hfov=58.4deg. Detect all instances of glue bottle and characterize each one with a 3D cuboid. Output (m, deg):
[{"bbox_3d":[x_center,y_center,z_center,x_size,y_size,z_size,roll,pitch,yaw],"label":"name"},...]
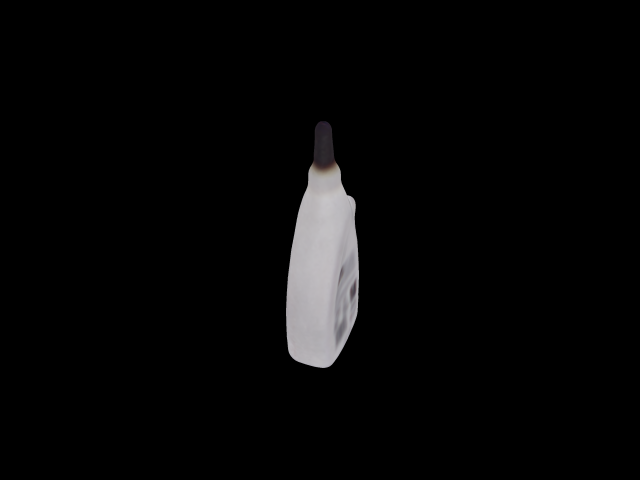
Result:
[{"bbox_3d":[0.004,0.001,0.400,0.037,0.173,0.078,11,32,18],"label":"glue bottle"}]
